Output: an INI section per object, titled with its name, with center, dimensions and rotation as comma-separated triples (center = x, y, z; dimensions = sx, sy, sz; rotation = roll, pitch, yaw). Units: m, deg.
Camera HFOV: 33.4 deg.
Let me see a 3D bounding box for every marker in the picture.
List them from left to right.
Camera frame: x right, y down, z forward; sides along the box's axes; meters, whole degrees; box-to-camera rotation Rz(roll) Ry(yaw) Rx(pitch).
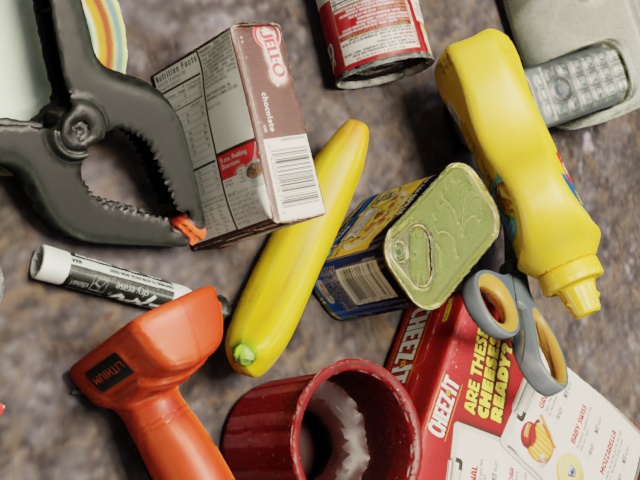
[marker]
center = -0.102, 0.027, 0.595
dimensions = 0.120, 0.020, 0.020
rotation = 19, 69, -34

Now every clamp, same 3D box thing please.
[clamp]
center = -0.130, -0.071, 0.555
dimensions = 0.209, 0.036, 0.164
rotation = 36, 84, -37

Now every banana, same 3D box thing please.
[banana]
center = -0.014, 0.012, 0.637
dimensions = 0.037, 0.070, 0.197
rotation = 32, 51, -11

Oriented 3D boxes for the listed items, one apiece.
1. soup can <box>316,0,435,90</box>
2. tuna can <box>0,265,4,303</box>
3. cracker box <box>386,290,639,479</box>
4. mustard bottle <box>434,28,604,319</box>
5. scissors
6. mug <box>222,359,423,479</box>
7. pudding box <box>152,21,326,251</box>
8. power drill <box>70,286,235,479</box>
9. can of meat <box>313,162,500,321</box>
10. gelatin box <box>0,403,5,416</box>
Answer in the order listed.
[soup can]
center = 0.032, -0.159, 0.711
dimensions = 0.068, 0.069, 0.102
rotation = -11, 86, -39
[tuna can]
center = -0.193, 0.015, 0.494
dimensions = 0.086, 0.034, 0.086
rotation = 39, 29, -27
[cracker box]
center = 0.125, 0.159, 0.708
dimensions = 0.213, 0.072, 0.164
rotation = 37, 57, -24
[mustard bottle]
center = 0.137, -0.038, 0.704
dimensions = 0.058, 0.096, 0.192
rotation = -22, 75, 4
[scissors]
center = 0.118, 0.019, 0.708
dimensions = 0.096, 0.016, 0.202
rotation = 35, 28, -30
[mug]
center = -0.001, 0.130, 0.609
dimensions = 0.093, 0.082, 0.117
rotation = -2, 81, -39
[pudding box]
center = -0.049, -0.057, 0.610
dimensions = 0.039, 0.090, 0.113
rotation = -10, 86, -38
[power drill]
center = -0.043, 0.121, 0.525
dimensions = 0.057, 0.185, 0.187
rotation = -23, 84, -39
[can of meat]
center = 0.051, 0.004, 0.678
dimensions = 0.102, 0.084, 0.057
rotation = -46, 108, -36
[gelatin box]
center = -0.201, 0.099, 0.494
dimensions = 0.073, 0.030, 0.089
rotation = 38, 58, -27
